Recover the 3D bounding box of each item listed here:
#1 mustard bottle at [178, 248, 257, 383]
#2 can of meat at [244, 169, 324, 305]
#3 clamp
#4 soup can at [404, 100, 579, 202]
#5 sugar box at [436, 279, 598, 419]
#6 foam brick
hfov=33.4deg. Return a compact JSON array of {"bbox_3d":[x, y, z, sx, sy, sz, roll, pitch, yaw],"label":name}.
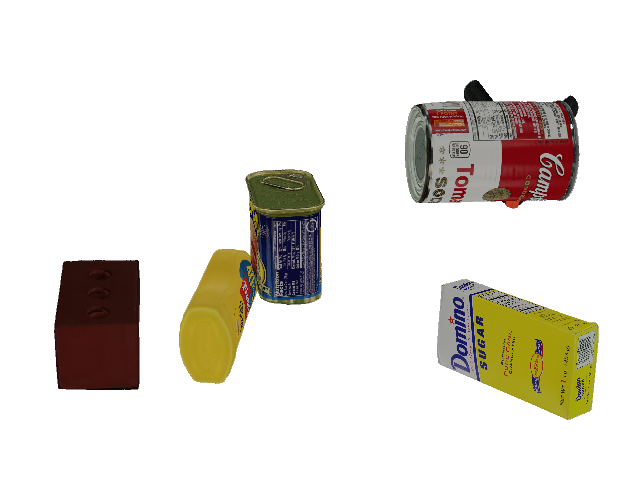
[{"bbox_3d":[-0.104,0.064,1.160,0.058,0.096,0.191,1,29,8],"label":"mustard bottle"},{"bbox_3d":[-0.030,-0.004,0.882,0.057,0.084,0.102,-4,22,-8],"label":"can of meat"},{"bbox_3d":[0.192,-0.105,1.091,0.120,0.039,0.171,12,45,14],"label":"clamp"},{"bbox_3d":[0.113,-0.060,0.718,0.102,0.068,0.068,-2,0,-7],"label":"soup can"},{"bbox_3d":[0.196,0.107,1.086,0.048,0.093,0.177,-12,20,-41],"label":"sugar box"},{"bbox_3d":[-0.145,0.055,0.701,0.053,0.051,0.078,0,31,-10],"label":"foam brick"}]
